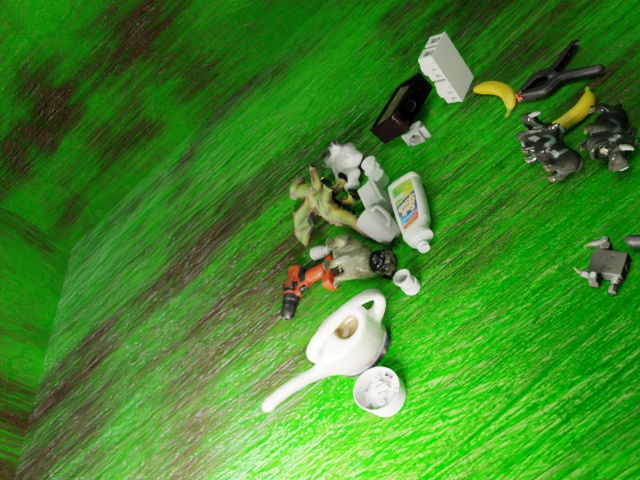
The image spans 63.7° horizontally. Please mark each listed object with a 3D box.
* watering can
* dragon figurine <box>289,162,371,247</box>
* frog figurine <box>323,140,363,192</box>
[{"bbox_3d":[0.033,0.254,1.143,0.105,0.348,0.221,41,-1,38],"label":"watering can"},{"bbox_3d":[0.005,-0.081,1.599,0.122,0.238,0.419,9,39,-36],"label":"dragon figurine"},{"bbox_3d":[0.094,-0.237,1.689,0.123,0.161,0.135,-7,-39,-52],"label":"frog figurine"}]
